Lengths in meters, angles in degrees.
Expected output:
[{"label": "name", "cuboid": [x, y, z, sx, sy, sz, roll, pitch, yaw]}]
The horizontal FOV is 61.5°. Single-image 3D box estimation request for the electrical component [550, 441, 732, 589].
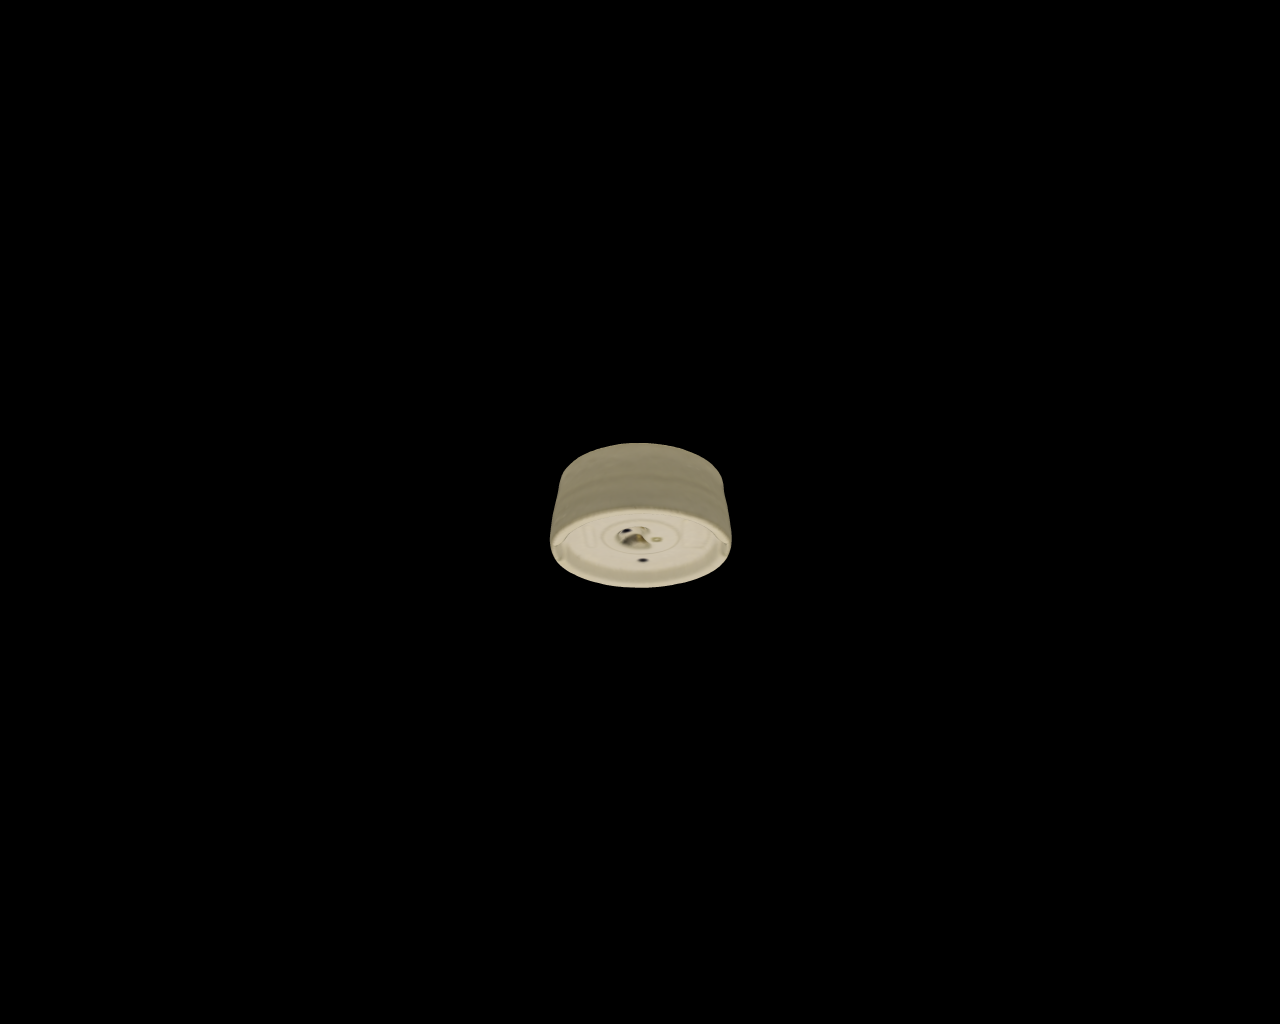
[{"label": "electrical component", "cuboid": [0.001, -0.003, 0.650, 0.108, 0.060, 0.108, 0, -28, 0]}]
